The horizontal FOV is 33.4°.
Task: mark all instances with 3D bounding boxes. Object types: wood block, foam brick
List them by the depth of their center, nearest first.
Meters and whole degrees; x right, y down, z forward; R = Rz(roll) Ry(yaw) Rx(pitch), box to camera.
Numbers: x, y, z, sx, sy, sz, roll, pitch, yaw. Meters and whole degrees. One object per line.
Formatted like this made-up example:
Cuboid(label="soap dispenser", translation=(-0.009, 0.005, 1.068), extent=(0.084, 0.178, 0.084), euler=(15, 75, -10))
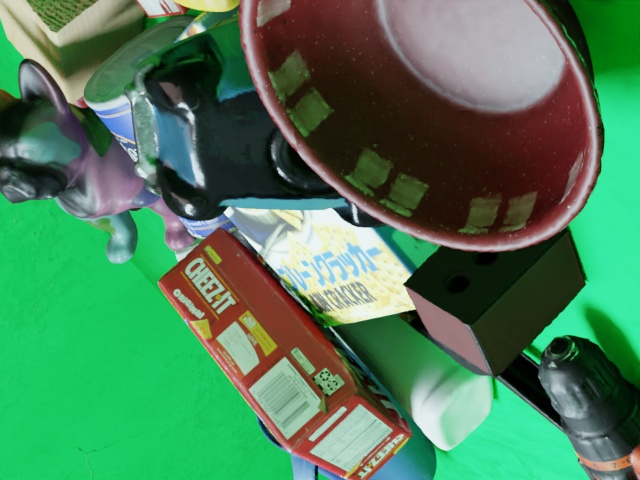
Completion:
Cuboid(label="foam brick", translation=(0.095, 0.024, 0.574), extent=(0.053, 0.078, 0.051), euler=(32, 159, 45))
Cuboid(label="wood block", translation=(-0.203, -0.194, 0.865), extent=(0.090, 0.090, 0.206), euler=(48, 168, -2))

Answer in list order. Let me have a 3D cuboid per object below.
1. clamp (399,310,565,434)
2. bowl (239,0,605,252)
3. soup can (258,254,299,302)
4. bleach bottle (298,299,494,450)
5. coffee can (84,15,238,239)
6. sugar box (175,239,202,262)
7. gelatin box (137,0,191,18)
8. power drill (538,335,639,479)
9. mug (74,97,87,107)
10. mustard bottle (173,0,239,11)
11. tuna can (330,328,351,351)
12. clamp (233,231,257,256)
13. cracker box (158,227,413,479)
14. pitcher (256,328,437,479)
Cuboid(label="clamp", translation=(0.115, 0.073, 0.745), extent=(0.164, 0.036, 0.210), euler=(50, 170, -14))
Cuboid(label="bowl", translation=(0.047, -0.072, 0.428), extent=(0.162, 0.055, 0.162), euler=(27, 145, 21))
Cuboid(label="soup can", translation=(-0.046, 0.030, 1.073), extent=(0.068, 0.068, 0.102), euler=(52, 167, -22))
Cuboid(label="bleach bottle", translation=(0.039, 0.068, 0.927), extent=(0.251, 0.068, 0.102), euler=(43, 166, 31))
Cuboid(label="coffee can", translation=(-0.098, -0.085, 0.820), extent=(0.140, 0.102, 0.103), euler=(55, 166, -31))
Cuboid(label="sugar box", translation=(-0.134, -0.022, 1.102), extent=(0.093, 0.048, 0.176), euler=(74, 173, -47))
Cuboid(label="gelatin box", translation=(-0.116, -0.191, 0.728), extent=(0.073, 0.030, 0.089), euler=(54, 166, -22))
Cuboid(label="power drill", translation=(0.214, 0.140, 0.585), extent=(0.184, 0.057, 0.188), euler=(50, 171, -30))
Cuboid(label="mug", translation=(-0.227, -0.173, 1.023), extent=(0.117, 0.081, 0.093), euler=(48, 167, -5))
Cuboid(label="mustard bottle", translation=(-0.094, -0.209, 0.536), extent=(0.096, 0.058, 0.191), euler=(42, 167, 43))
Cuboid(label="tuna can", translation=(0.037, 0.081, 1.034), extent=(0.086, 0.033, 0.086), euler=(44, 167, 13))
Cuboid(label="clamp", translation=(-0.070, -0.009, 0.972), extent=(0.171, 0.039, 0.120), euler=(99, 159, -58))
Cuboid(label="cracker box", translation=(-0.019, 0.096, 0.827), extent=(0.164, 0.072, 0.213), euler=(48, 179, 24))
Cuboid(label="pitcher", translation=(0.038, 0.221, 1.174), extent=(0.145, 0.149, 0.242), euler=(44, 176, 41))
